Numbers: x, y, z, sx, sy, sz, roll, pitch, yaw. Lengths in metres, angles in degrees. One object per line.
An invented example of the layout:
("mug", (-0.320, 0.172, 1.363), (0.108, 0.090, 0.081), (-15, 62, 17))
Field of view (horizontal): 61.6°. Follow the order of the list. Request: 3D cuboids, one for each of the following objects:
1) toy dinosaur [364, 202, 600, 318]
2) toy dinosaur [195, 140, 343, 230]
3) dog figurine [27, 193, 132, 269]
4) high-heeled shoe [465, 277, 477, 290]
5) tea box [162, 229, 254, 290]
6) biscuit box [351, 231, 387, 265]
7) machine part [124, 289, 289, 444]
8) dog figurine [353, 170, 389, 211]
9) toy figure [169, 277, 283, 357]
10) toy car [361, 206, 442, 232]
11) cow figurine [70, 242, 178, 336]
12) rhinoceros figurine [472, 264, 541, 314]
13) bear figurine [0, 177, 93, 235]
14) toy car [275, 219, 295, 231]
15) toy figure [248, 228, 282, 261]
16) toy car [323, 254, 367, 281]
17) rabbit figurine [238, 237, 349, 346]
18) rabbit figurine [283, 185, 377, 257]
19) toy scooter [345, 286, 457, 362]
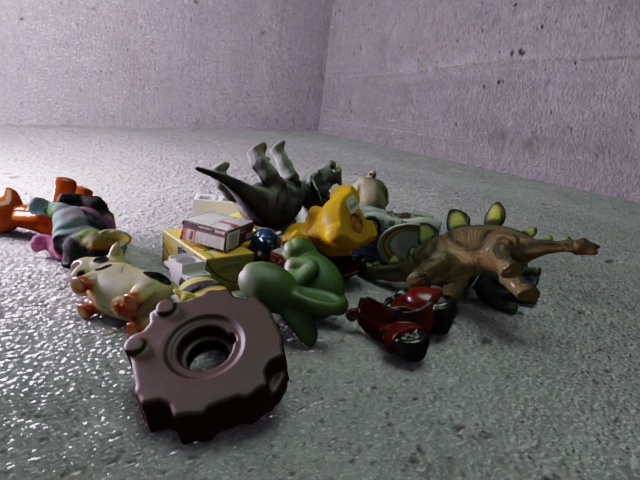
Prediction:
("toy dinosaur", (0.229, 0.036, 0.942), (0.472, 0.105, 0.198), (-10, 33, 32))
("toy dinosaur", (-0.092, -0.086, 1.055), (0.131, 0.192, 0.405), (-32, 0, 31))
("dog figurine", (-0.395, -0.003, 0.944), (0.219, 0.108, 0.191), (20, 18, 24))
("high-heeled shoe", (0.278, 0.063, 1.110), (0.086, 0.145, 0.248), (19, -11, 7))
("tea box", (-0.204, 0.032, 0.961), (0.098, 0.068, 0.170), (-8, 22, -41))
("biscuit box", (0.083, 0.003, 1.179), (0.203, 0.062, 0.059), (13, 16, 18))
("machine part", (-0.122, 0.129, 0.587), (0.179, 0.056, 0.179), (-1, 40, 1))
("dog figurine", (0.127, -0.075, 1.284), (0.121, 0.172, 0.191), (-6, 11, -5))
("toy figure", (-0.126, 0.107, 0.723), (0.180, 0.082, 0.089), (15, 17, 32))
("toy car", (0.157, -0.039, 1.142), (0.202, 0.056, 0.073), (7, 14, -11))
("cow figurine", (-0.294, 0.065, 0.792), (0.195, 0.085, 0.127), (13, 24, 27))
("rhinoceros figurine", (0.361, 0.082, 1.032), (0.112, 0.073, 0.190), (7, 15, 41))
("bear figurine", (-0.569, -0.066, 1.050), (0.196, 0.132, 0.120), (12, -8, 3))
("toy car", (-0.108, -0.072, 1.275), (0.109, 0.103, 0.162), (-4, -5, -35))
("toy figure", (-0.101, 0.014, 0.980), (0.058, 0.064, 0.154), (16, -17, 3))
("toy car", (0.028, 0.040, 1.052), (0.089, 0.053, 0.202), (-14, 22, -12))
("rabbit figurine", (-0.045, 0.081, 0.788), (0.159, 0.121, 0.170), (44, 20, 30))
("rabbit figurine", (-0.002, -0.003, 0.996), (0.173, 0.121, 0.162), (-14, 26, 37))
("toy scooter", (0.120, 0.115, 0.814), (0.135, 0.075, 0.184), (15, 23, 29))
